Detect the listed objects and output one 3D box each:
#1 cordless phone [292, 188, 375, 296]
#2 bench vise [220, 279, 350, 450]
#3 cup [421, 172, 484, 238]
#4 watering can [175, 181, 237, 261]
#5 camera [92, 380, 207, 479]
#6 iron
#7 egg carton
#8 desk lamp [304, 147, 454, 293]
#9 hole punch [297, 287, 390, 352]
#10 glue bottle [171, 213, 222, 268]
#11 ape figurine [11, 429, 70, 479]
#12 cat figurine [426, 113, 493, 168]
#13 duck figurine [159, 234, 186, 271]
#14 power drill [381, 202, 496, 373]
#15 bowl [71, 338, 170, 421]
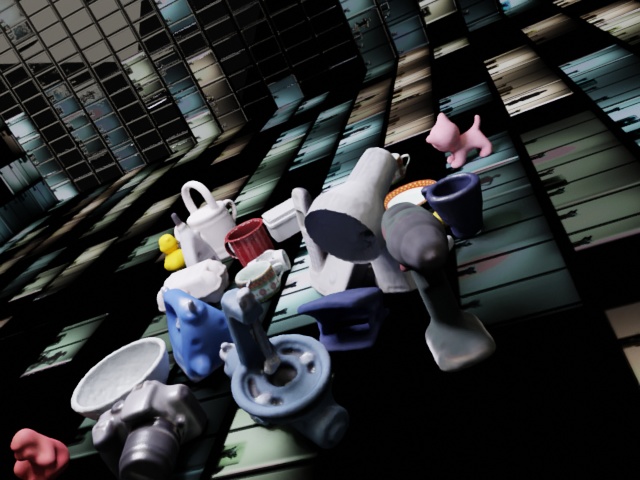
[{"bbox_3d":[0.009,0.003,0.958,0.094,0.185,0.147,-34,24,-19],"label":"cordless phone"},{"bbox_3d":[-0.081,0.148,0.691,0.206,0.220,0.122,-8,29,38],"label":"bench vise"},{"bbox_3d":[0.226,-0.053,0.965,0.092,0.095,0.117,-39,25,-28],"label":"cup"},{"bbox_3d":[-0.269,-0.049,1.366,0.100,0.194,0.173,-16,24,24],"label":"watering can"},{"bbox_3d":[-0.240,0.266,0.764,0.143,0.101,0.136,-24,22,6],"label":"camera"},{"bbox_3d":[-0.225,0.136,0.979,0.119,0.142,0.257,-36,24,-23],"label":"iron"},{"bbox_3d":[-0.264,0.102,1.195,0.150,0.069,0.107,-22,23,12],"label":"egg carton"},{"bbox_3d":[0.091,-0.020,0.882,0.117,0.214,0.204,-5,31,42],"label":"desk lamp"},{"bbox_3d":[0.034,0.101,0.839,0.108,0.091,0.101,-12,26,32],"label":"hole punch"},{"bbox_3d":[-0.280,0.014,1.266,0.037,0.173,0.078,-10,27,34],"label":"glue bottle"},{"bbox_3d":[-0.424,0.321,0.854,0.077,0.092,0.076,-6,30,40],"label":"ape figurine"},{"bbox_3d":[0.294,-0.223,1.235,0.127,0.118,0.067,-23,22,8],"label":"cat figurine"},{"bbox_3d":[-0.375,0.026,1.460,0.078,0.086,0.104,-38,25,-26],"label":"duck figurine"},{"bbox_3d":[0.136,0.049,0.686,0.075,0.209,0.229,-25,22,3],"label":"power drill"},{"bbox_3d":[-0.309,0.240,0.932,0.167,0.075,0.167,-22,22,10],"label":"bowl"}]
